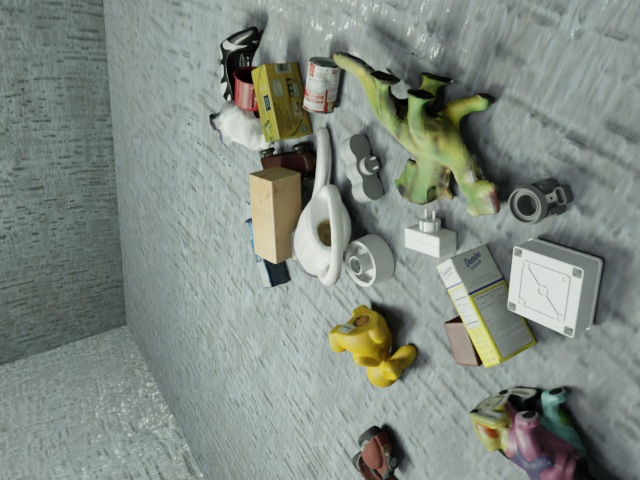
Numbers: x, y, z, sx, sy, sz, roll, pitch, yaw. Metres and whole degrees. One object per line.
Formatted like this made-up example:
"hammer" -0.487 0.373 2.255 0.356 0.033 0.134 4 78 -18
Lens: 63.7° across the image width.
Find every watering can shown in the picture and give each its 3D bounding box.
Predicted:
"watering can" 0.003 -0.058 1.147 0.104 0.354 0.220 3 -25 -16

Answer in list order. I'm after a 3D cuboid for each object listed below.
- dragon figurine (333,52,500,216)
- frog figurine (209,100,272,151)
"dragon figurine" 0.155 -0.166 0.888 0.123 0.237 0.416 -21 40 -27
"frog figurine" -0.192 -0.303 1.363 0.159 0.134 0.125 6 37 18
